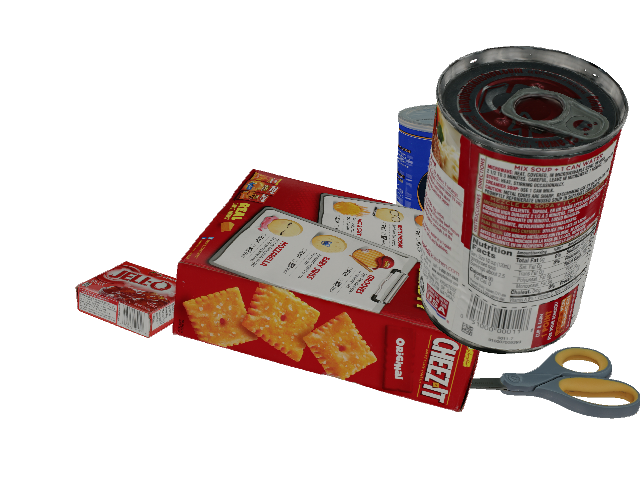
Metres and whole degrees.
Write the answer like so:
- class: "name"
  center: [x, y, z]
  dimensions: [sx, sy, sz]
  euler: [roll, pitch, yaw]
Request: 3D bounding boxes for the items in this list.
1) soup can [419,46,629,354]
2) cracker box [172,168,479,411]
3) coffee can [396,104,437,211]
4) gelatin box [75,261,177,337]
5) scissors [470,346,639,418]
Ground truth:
- class: "soup can"
  center: [0.075, -0.013, 0.413]
  dimensions: [0.068, 0.102, 0.068]
  euler: [0, 41, 0]
- class: "cracker box"
  center: [0.019, 0.031, 0.793]
  dimensions: [0.214, 0.072, 0.164]
  euler: [15, 30, 9]
- class: "coffee can"
  center: [0.121, -0.048, 0.994]
  dimensions: [0.103, 0.140, 0.103]
  euler: [1, 18, 0]
- class: "gelatin box"
  center: [-0.173, 0.053, 1.005]
  dimensions: [0.089, 0.030, 0.073]
  euler: [18, 26, 26]
- class: "scissors"
  center: [0.172, 0.113, 0.919]
  dimensions: [0.202, 0.016, 0.096]
  euler: [10, 28, 5]
